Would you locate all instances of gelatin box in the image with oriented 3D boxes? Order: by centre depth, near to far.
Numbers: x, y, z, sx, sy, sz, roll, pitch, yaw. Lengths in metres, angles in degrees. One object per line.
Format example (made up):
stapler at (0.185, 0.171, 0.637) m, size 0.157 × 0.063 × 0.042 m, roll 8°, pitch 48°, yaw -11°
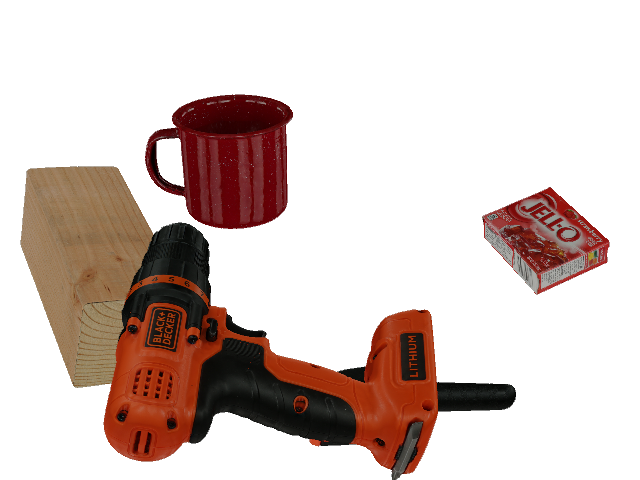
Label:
gelatin box at (0.195, -0.002, 0.930) m, size 0.073 × 0.030 × 0.089 m, roll -22°, pitch 44°, yaw -13°

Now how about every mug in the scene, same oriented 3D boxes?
mug at (-0.079, -0.061, 0.838) m, size 0.117 × 0.081 × 0.093 m, roll -1°, pitch 27°, yaw 0°

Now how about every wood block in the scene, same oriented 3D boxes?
wood block at (-0.200, 0.025, 0.955) m, size 0.090 × 0.091 × 0.206 m, roll -3°, pitch 36°, yaw -28°

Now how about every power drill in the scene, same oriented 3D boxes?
power drill at (-0.028, 0.064, 0.642) m, size 0.187 × 0.057 × 0.184 m, roll 9°, pitch 39°, yaw -6°

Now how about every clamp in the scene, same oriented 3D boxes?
clamp at (0.076, 0.147, 1.017) m, size 0.165 × 0.036 × 0.209 m, roll 25°, pitch 34°, yaw 31°
